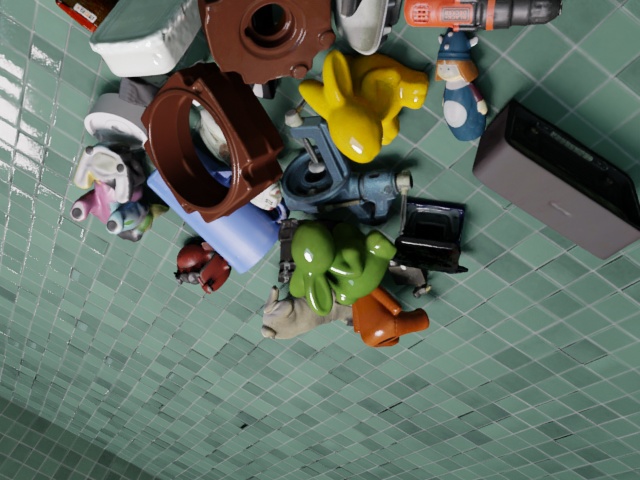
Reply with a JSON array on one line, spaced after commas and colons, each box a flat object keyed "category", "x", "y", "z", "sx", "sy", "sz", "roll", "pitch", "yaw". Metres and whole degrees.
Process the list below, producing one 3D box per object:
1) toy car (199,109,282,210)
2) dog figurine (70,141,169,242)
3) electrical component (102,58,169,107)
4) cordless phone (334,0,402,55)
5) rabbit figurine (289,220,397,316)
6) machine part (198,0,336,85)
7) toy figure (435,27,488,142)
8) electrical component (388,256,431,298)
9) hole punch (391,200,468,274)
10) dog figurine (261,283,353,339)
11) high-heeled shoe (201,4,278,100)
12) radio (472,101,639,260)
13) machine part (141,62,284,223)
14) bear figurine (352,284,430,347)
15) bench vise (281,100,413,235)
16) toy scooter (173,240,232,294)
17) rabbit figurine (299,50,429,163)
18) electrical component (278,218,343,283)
[{"category": "toy car", "x": -0.131, "y": -0.134, "z": 0.884, "sx": 0.202, "sy": 0.056, "sz": 0.073, "roll": 52, "pitch": 153, "yaw": 12}, {"category": "dog figurine", "x": -0.362, "y": -0.086, "z": 1.014, "sx": 0.109, "sy": 0.219, "sz": 0.191, "roll": 14, "pitch": 97, "yaw": 6}, {"category": "electrical component", "x": -0.292, "y": -0.256, "z": 0.867, "sx": 0.119, "sy": 0.075, "sz": 0.047, "roll": 24, "pitch": 136, "yaw": -7}, {"category": "cordless phone", "x": 0.048, "y": -0.275, "z": 0.626, "sx": 0.089, "sy": 0.184, "sz": 0.146, "roll": 12, "pitch": 136, "yaw": 5}, {"category": "rabbit figurine", "x": 0.010, "y": 0.031, "z": 0.857, "sx": 0.170, "sy": 0.159, "sz": 0.121, "roll": 26, "pitch": -177, "yaw": -43}, {"category": "machine part", "x": -0.065, "y": -0.277, "z": 0.674, "sx": 0.179, "sy": 0.056, "sz": 0.179, "roll": -13, "pitch": 145, "yaw": -9}, {"category": "toy figure", "x": 0.190, "y": -0.208, "z": 0.724, "sx": 0.064, "sy": 0.058, "sz": 0.154, "roll": -6, "pitch": 130, "yaw": 25}, {"category": "electrical component", "x": 0.169, "y": 0.062, "z": 1.007, "sx": 0.078, "sy": 0.045, "sz": 0.102, "roll": -3, "pitch": 131, "yaw": 23}, {"category": "hole punch", "x": 0.187, "y": -0.004, "z": 0.918, "sx": 0.142, "sy": 0.092, "sz": 0.115, "roll": 6, "pitch": 153, "yaw": 11}, {"category": "dog figurine", "x": -0.004, "y": 0.152, "z": 1.085, "sx": 0.191, "sy": 0.172, "sz": 0.121, "roll": 15, "pitch": 148, "yaw": 18}, {"category": "high-heeled shoe", "x": -0.066, "y": -0.295, "z": 0.732, "sx": 0.145, "sy": 0.086, "sz": 0.249, "roll": 39, "pitch": 140, "yaw": -19}, {"category": "radio", "x": 0.326, "y": -0.084, "z": 0.735, "sx": 0.229, "sy": 0.131, "sz": 0.073, "roll": 32, "pitch": 136, "yaw": -8}, {"category": "machine part", "x": -0.165, "y": -0.140, "z": 0.800, "sx": 0.201, "sy": 0.087, "sz": 0.201, "roll": -29, "pitch": 95, "yaw": 44}, {"category": "bear figurine", "x": 0.100, "y": 0.102, "z": 1.025, "sx": 0.132, "sy": 0.196, "sz": 0.120, "roll": 4, "pitch": 145, "yaw": -46}, {"category": "bench vise", "x": 0.024, "y": -0.111, "z": 0.839, "sx": 0.224, "sy": 0.129, "sz": 0.240, "roll": 5, "pitch": 147, "yaw": 30}, {"category": "toy scooter", "x": -0.236, "y": 0.058, "z": 1.108, "sx": 0.184, "sy": 0.135, "sz": 0.075, "roll": -6, "pitch": 131, "yaw": 29}, {"category": "rabbit figurine", "x": 0.058, "y": -0.182, "z": 0.723, "sx": 0.162, "sy": 0.173, "sz": 0.122, "roll": 36, "pitch": 139, "yaw": -20}, {"category": "electrical component", "x": -0.005, "y": 0.019, "z": 0.948, "sx": 0.134, "sy": 0.114, "sz": 0.058, "roll": 0, "pitch": 180, "yaw": -33}]
